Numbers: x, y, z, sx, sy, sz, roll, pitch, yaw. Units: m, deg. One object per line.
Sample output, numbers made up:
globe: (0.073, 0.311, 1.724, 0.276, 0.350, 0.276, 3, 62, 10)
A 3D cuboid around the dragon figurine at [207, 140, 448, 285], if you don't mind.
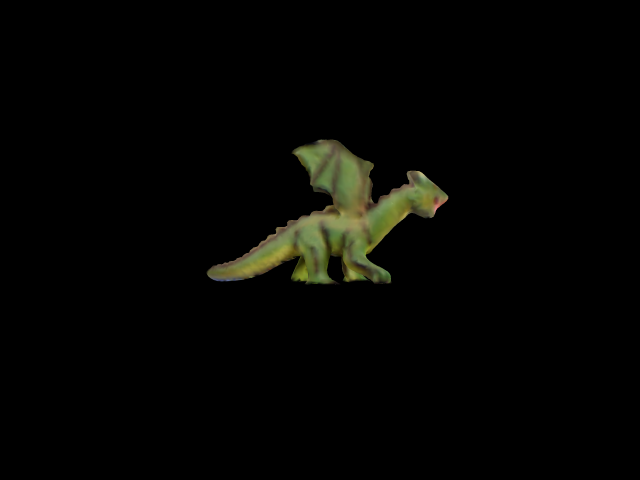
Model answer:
dragon figurine: (0.003, -0.043, 0.850, 0.410, 0.243, 0.122, 0, 1, 9)
